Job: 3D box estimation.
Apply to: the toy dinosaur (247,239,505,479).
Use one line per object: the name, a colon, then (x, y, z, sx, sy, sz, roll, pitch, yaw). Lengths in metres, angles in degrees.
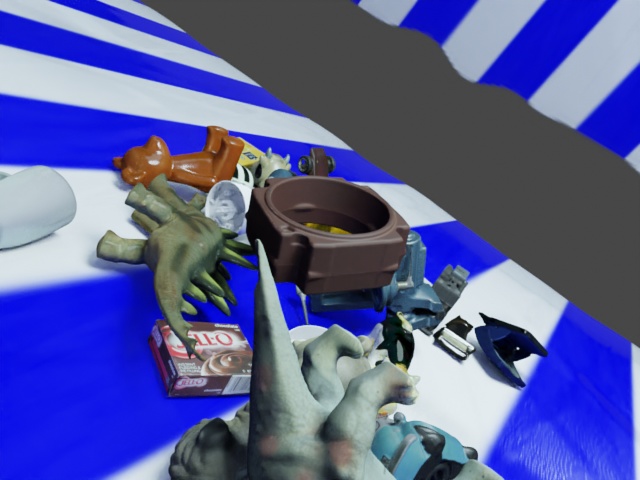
toy dinosaur: (0.021, 0.203, 0.428, 0.405, 0.192, 0.131, 45, -16, 13)

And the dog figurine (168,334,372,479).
dog figurine: (-0.037, 0.164, 0.514, 0.121, 0.172, 0.190, 30, 11, 26)

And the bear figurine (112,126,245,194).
bear figurine: (-0.253, -0.147, 0.949, 0.196, 0.131, 0.120, 10, 19, -33)

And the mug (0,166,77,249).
mug: (-0.368, -0.042, 0.638, 0.109, 0.080, 0.107, 36, 29, -2)

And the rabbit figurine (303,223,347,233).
rabbit figurine: (-0.002, -0.003, 0.961, 0.121, 0.173, 0.162, 65, -14, -19)

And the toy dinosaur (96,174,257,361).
toy dinosaur: (-0.180, 0.012, 0.719, 0.198, 0.105, 0.472, 28, 16, -12)

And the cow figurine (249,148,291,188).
cow figurine: (-0.091, -0.100, 1.092, 0.085, 0.127, 0.195, 15, 28, -44)

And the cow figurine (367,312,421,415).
cow figurine: (0.107, 0.176, 0.783, 0.068, 0.098, 0.167, 35, 19, -12)

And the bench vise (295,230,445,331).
bench vise: (0.080, 0.088, 0.886, 0.241, 0.223, 0.129, -6, 41, -7)

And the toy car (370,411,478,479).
toy car: (0.100, 0.247, 0.609, 0.161, 0.109, 0.103, 24, 2, -44)

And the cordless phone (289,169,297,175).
cordless phone: (-0.047, -0.104, 1.262, 0.147, 0.088, 0.184, 36, 10, 14)

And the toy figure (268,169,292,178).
toy figure: (-0.079, -0.065, 0.972, 0.058, 0.064, 0.154, 10, 45, -4)

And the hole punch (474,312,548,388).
hole punch: (0.366, 0.218, 1.064, 0.142, 0.092, 0.116, 38, -8, -31)

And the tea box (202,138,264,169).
tea box: (-0.191, -0.174, 1.204, 0.098, 0.068, 0.169, 33, 19, 5)

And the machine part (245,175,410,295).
machine part: (0.008, -0.017, 0.762, 0.201, 0.087, 0.202, -3, 34, -24)

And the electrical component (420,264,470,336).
electrical component: (0.243, 0.112, 1.069, 0.058, 0.134, 0.115, 35, 23, 12)

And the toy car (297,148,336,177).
toy car: (-0.006, -0.092, 1.131, 0.053, 0.202, 0.089, 0, 7, 45)

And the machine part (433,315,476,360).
machine part: (0.270, 0.191, 1.066, 0.084, 0.039, 0.139, 28, 21, 12)
